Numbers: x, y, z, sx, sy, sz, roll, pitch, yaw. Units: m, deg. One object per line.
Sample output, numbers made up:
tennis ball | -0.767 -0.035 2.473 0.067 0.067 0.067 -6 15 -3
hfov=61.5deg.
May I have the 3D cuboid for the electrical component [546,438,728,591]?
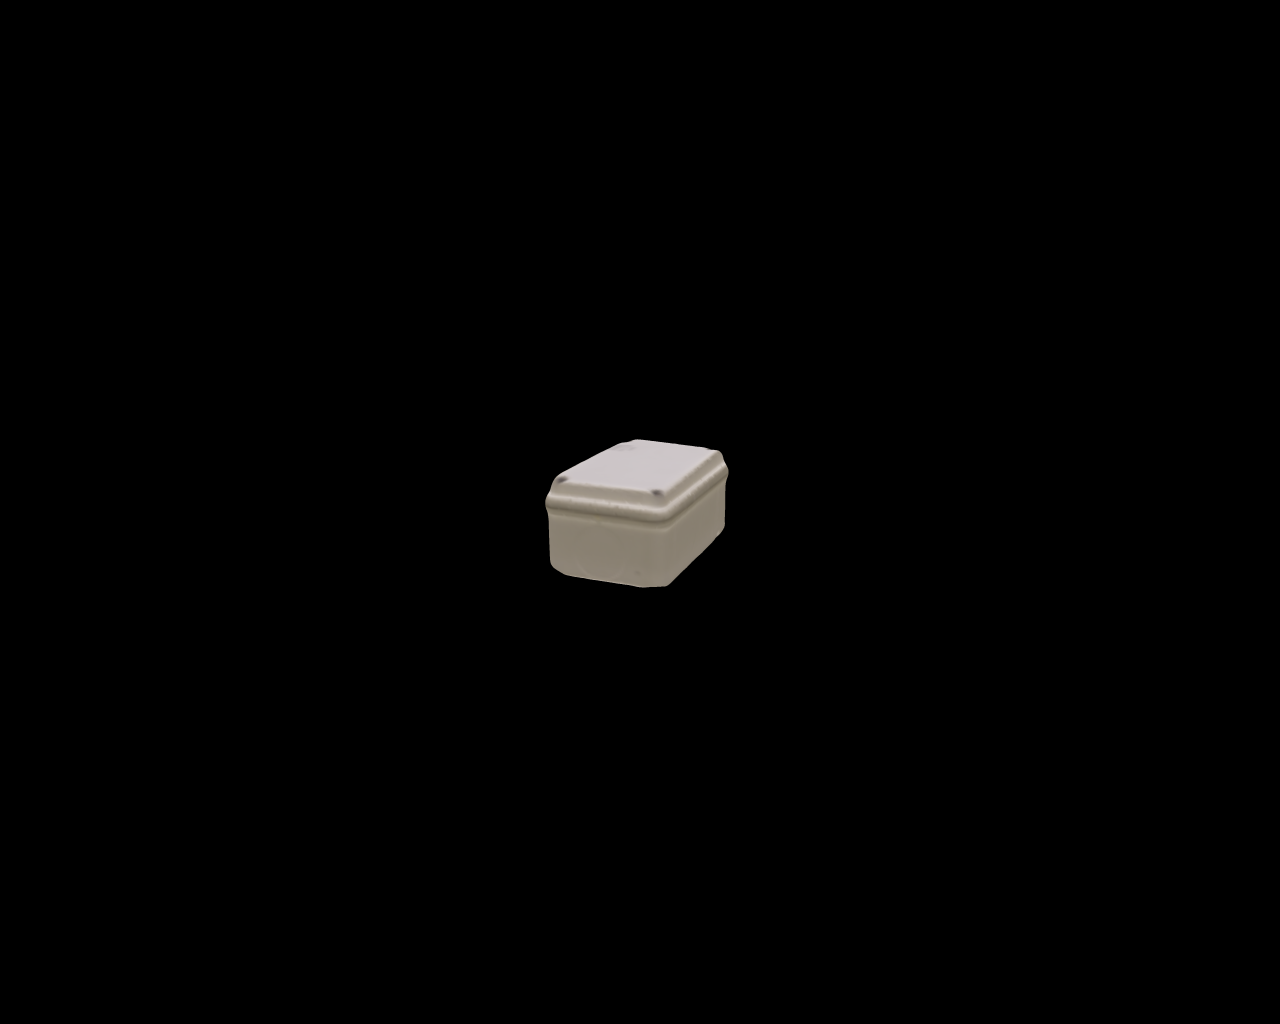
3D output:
electrical component | 0.001 -0.003 0.650 0.078 0.057 0.113 8 20 22
